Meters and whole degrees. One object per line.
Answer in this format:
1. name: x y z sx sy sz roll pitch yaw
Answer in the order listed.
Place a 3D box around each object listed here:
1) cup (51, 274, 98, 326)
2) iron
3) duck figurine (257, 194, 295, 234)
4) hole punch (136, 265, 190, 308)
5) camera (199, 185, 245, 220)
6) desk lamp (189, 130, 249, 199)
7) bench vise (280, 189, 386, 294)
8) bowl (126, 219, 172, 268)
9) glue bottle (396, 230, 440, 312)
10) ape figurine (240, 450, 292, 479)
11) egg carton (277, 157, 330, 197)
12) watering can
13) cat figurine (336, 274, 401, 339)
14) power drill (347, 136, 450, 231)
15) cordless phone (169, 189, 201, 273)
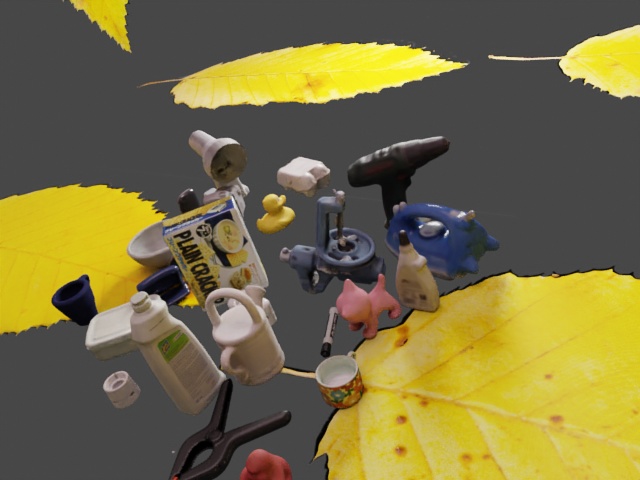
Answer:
1. cup: -0.562 0.146 1.351 0.091 0.095 0.118 -9 34 15
2. iron: 0.219 -0.020 1.153 0.257 0.142 0.119 16 47 42
3. duck figurine: -0.121 -0.072 1.455 0.105 0.086 0.077 -34 36 -22
4. hole punch: -0.372 0.100 1.325 0.109 0.091 0.100 -31 35 -18
5. camera: -0.284 -0.084 1.542 0.136 0.101 0.143 -12 33 11
6. desk lamp: -0.283 -0.200 1.607 0.118 0.214 0.202 -36 36 -24
7. bench vise: 0.011 0.011 1.141 0.207 0.220 0.121 -17 33 4
8. bowl: -0.404 0.020 1.474 0.167 0.075 0.167 -13 33 9
9. glue bottle: 0.168 0.054 1.041 0.077 0.173 0.037 8 42 36
10. ape figurine: -0.081 0.337 0.826 0.077 0.092 0.076 18 48 43
11. egg carton: -0.048 -0.174 1.583 0.107 0.069 0.149 -39 38 -28
12. watering can: -0.140 0.156 1.029 0.101 0.194 0.172 -17 33 3
13. cat figurine: 0.080 0.114 1.048 0.128 0.118 0.067 -37 37 -25
14. power drill: 0.183 -0.119 1.255 0.229 0.209 0.075 -6 35 20
15. cordless phone: -0.323 -0.020 1.389 0.093 0.185 0.148 7 41 34
